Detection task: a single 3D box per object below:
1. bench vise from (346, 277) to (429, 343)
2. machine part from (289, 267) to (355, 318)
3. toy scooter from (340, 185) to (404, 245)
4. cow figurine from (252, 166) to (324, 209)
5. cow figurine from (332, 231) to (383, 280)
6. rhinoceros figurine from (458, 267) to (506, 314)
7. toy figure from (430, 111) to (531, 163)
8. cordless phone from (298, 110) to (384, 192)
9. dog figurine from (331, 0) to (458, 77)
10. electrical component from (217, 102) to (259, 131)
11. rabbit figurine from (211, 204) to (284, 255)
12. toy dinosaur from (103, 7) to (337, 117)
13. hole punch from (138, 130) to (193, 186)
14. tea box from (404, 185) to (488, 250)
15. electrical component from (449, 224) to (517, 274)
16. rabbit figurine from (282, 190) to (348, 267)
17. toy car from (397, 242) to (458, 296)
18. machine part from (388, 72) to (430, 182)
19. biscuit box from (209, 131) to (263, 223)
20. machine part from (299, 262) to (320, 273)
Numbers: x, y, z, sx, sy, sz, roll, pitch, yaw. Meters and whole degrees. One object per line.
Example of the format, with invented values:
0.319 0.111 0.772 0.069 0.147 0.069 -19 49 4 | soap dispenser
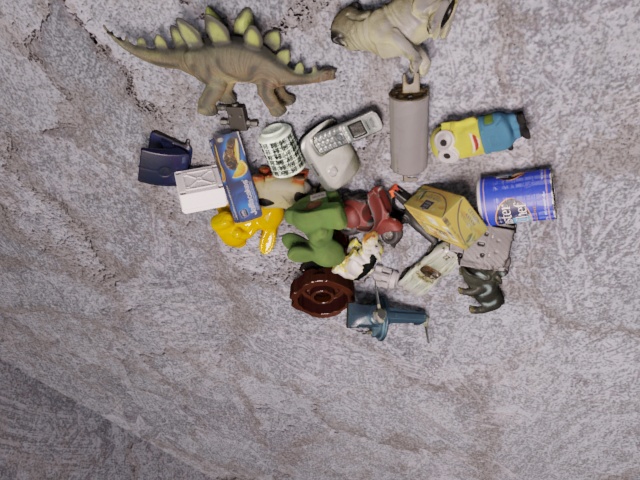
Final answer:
0.178 0.198 1.401 0.241 0.129 0.223 5 156 -11 | bench vise
0.007 0.141 1.446 0.179 0.056 0.179 -1 141 -1 | machine part
0.106 -0.069 1.212 0.184 0.075 0.135 17 131 39 | toy scooter
-0.055 -0.100 1.255 0.195 0.085 0.127 5 125 7 | cow figurine
0.111 0.044 1.336 0.098 0.068 0.167 31 138 -16 | cow figurine
0.386 0.098 1.273 0.112 0.073 0.190 -6 128 28 | rhinoceros figurine
0.303 -0.197 1.029 0.180 0.089 0.082 -13 90 20 | toy figure
0.062 -0.194 1.129 0.184 0.089 0.146 -16 123 28 | cordless phone
0.122 -0.388 0.924 0.191 0.121 0.172 33 103 14 | dog figurine
-0.182 -0.274 1.192 0.094 0.021 0.063 8 132 16 | electrical component
-0.164 -0.041 1.340 0.173 0.122 0.162 -22 115 13 | rabbit figurine
-0.200 -0.356 1.074 0.472 0.105 0.198 4 125 7 | toy dinosaur
-0.379 -0.187 1.308 0.116 0.092 0.142 22 132 -3 | hole punch
0.259 -0.050 1.122 0.068 0.170 0.098 -44 113 -2 | tea box
0.353 0.008 1.175 0.134 0.058 0.114 9 92 12 | electrical component
-0.002 -0.004 1.187 0.159 0.121 0.170 -20 120 -3 | rabbit figurine
0.265 0.075 1.311 0.073 0.056 0.201 31 134 -8 | toy car
0.176 -0.216 1.064 0.079 0.079 0.242 7 134 16 | machine part
-0.191 -0.140 1.223 0.063 0.059 0.202 2 111 67 | biscuit box
-0.009 0.045 1.409 0.084 0.039 0.138 22 134 -10 | machine part
